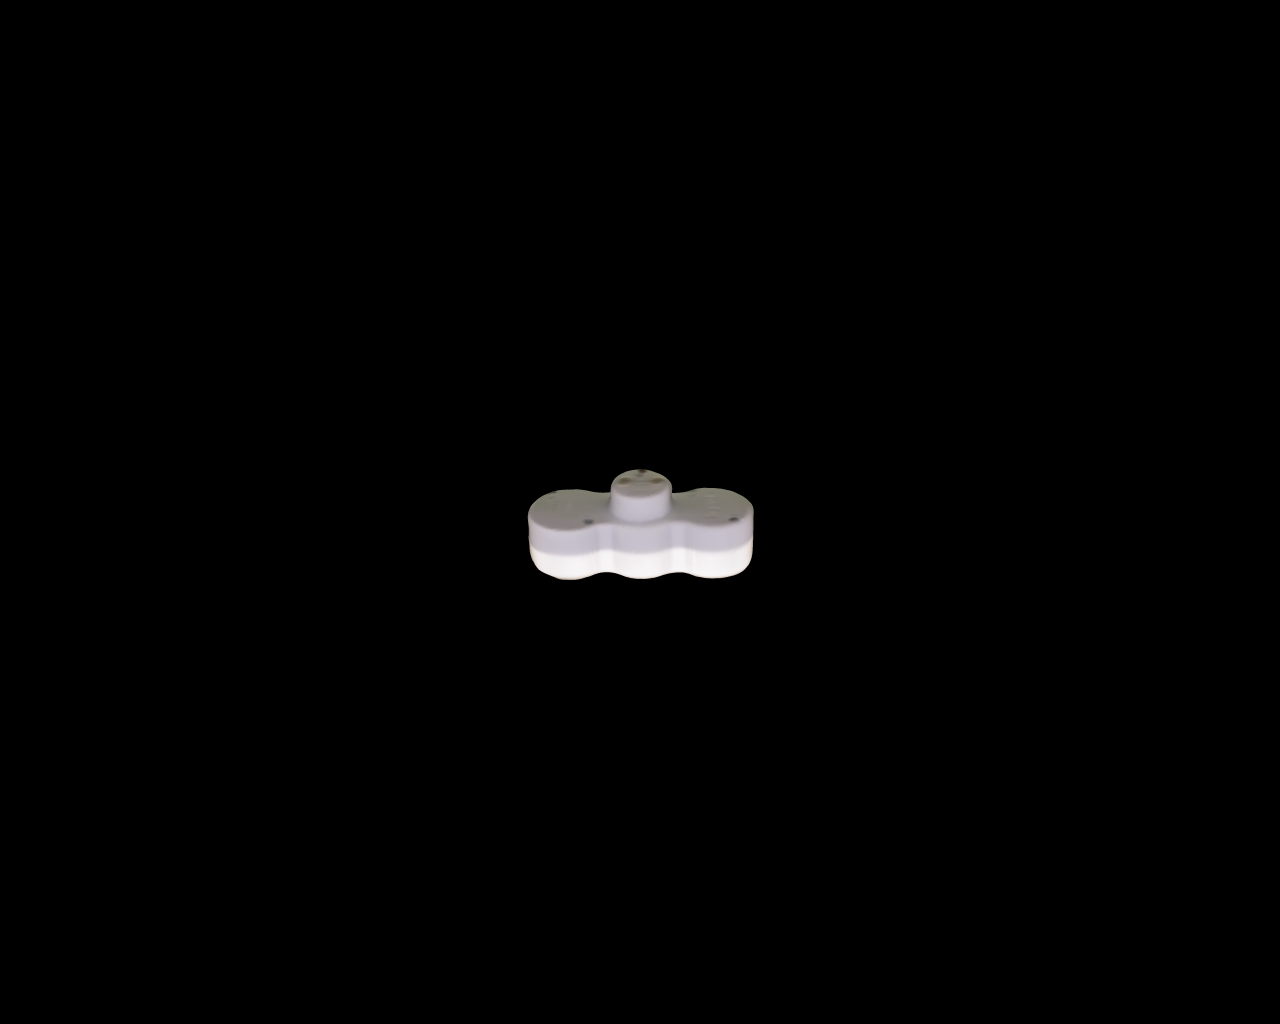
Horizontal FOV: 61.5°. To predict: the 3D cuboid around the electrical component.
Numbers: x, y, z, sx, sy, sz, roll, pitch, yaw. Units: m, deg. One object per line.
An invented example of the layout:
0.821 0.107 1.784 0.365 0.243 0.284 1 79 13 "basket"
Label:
0.001 -0.003 0.650 0.138 0.073 0.052 0 29 0 "electrical component"
